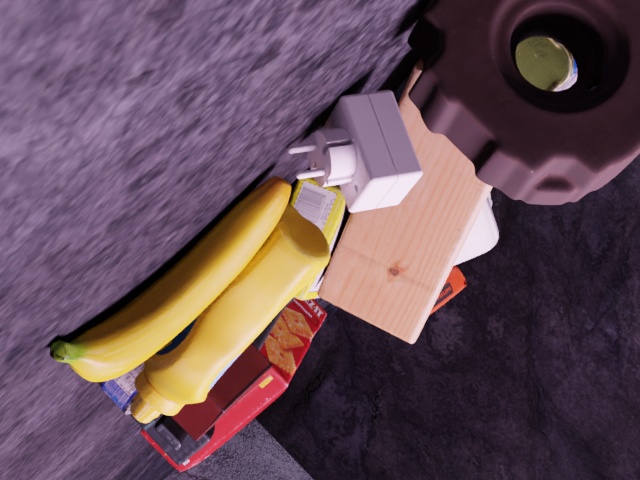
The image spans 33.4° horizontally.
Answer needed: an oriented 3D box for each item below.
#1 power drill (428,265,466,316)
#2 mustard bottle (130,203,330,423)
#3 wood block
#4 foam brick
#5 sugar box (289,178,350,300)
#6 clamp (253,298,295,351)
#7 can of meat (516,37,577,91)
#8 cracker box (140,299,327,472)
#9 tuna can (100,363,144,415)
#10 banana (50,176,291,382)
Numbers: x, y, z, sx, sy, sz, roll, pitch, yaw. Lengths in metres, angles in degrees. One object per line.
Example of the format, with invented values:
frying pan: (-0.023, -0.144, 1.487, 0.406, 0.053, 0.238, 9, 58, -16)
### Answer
power drill: (0.110, -0.018, 1.158, 0.184, 0.057, 0.187, -32, 124, -30)
mustard bottle: (-0.073, 0.062, 0.776, 0.192, 0.058, 0.096, -49, -169, 13)
wood block: (0.083, -0.036, 0.840, 0.206, 0.091, 0.090, -67, 172, 27)
foam brick: (-0.088, 0.117, 0.881, 0.053, 0.051, 0.078, -48, 175, 37)
sugar box: (-0.006, 0.001, 0.904, 0.176, 0.048, 0.093, 38, 75, -87)
clamp: (-0.041, 0.049, 1.039, 0.209, 0.036, 0.165, -45, -167, -16)
can of meat: (0.145, -0.145, 0.765, 0.058, 0.102, 0.083, -47, 172, 28)
cracker box: (-0.087, 0.143, 1.172, 0.164, 0.072, 0.213, -41, -176, 19)
tuna can: (-0.136, 0.099, 0.859, 0.086, 0.034, 0.086, -44, 175, -6)
banana: (-0.089, 0.032, 0.679, 0.197, 0.037, 0.070, -42, 173, -32)
